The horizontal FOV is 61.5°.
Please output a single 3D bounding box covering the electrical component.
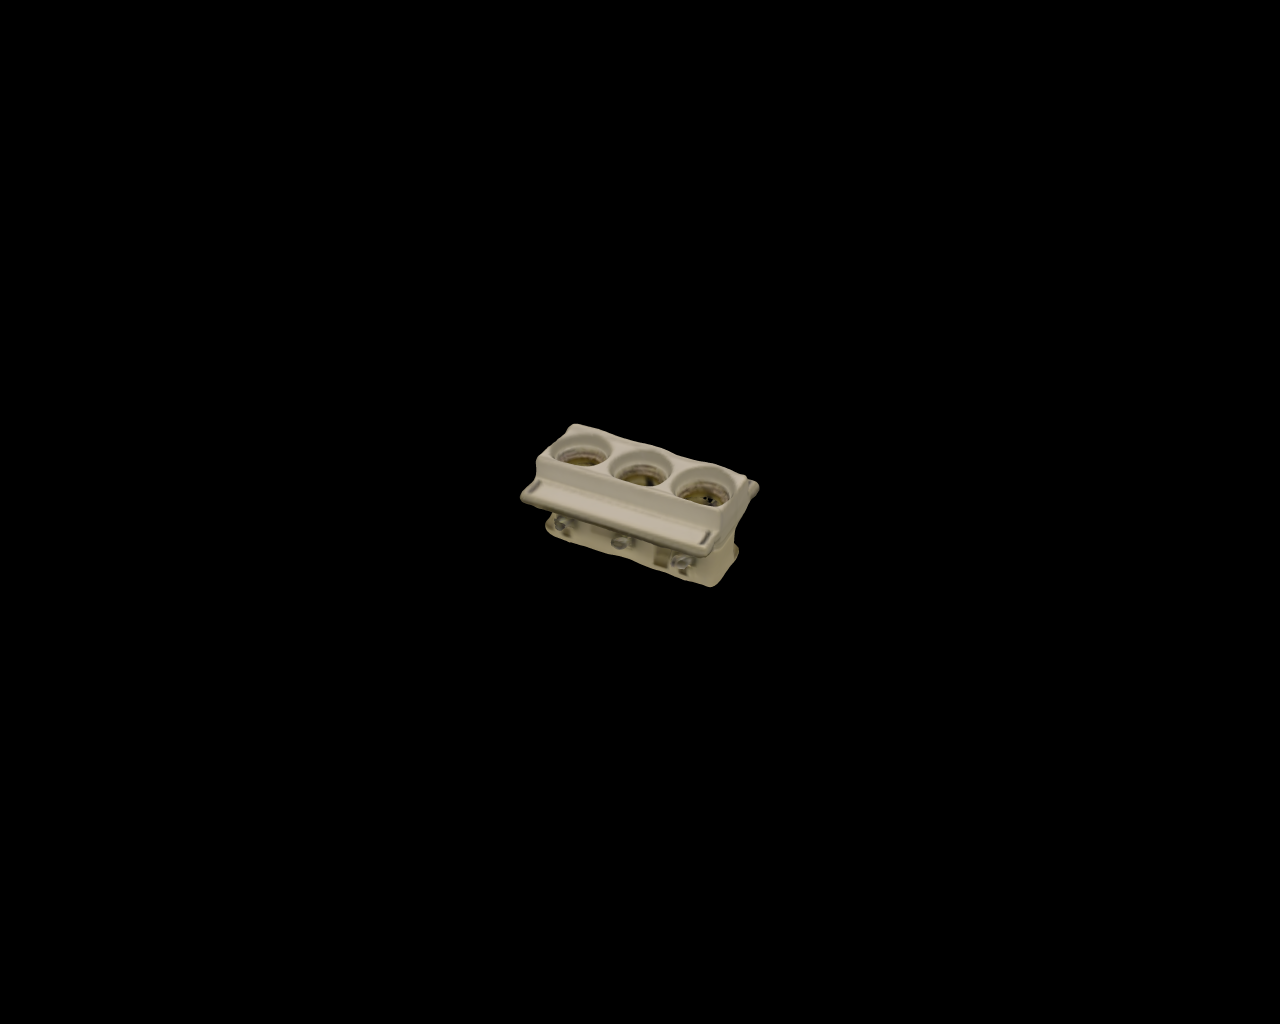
[{"bbox_3d":[0.001,-0.003,0.650,0.121,0.063,0.079,17,40,22],"label":"electrical component"}]
